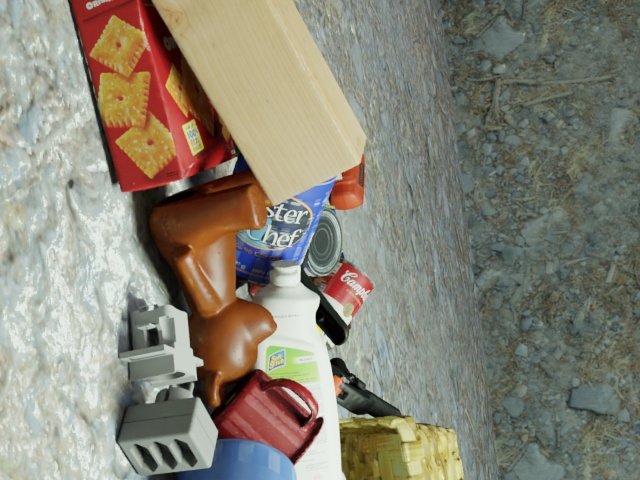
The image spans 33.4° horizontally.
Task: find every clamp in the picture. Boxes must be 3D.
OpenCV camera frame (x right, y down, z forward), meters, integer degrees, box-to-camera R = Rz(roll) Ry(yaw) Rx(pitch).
[{"bbox_3d":[-0.043,0.029,1.186,0.164,0.036,0.210,26,31,-18],"label":"clamp"},{"bbox_3d":[0.045,0.189,1.302,0.039,0.120,0.171,-57,169,4],"label":"clamp"}]

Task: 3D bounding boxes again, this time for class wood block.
[{"bbox_3d":[-0.048,-0.148,0.936,0.206,0.091,0.090,60,17,-16],"label":"wood block"}]

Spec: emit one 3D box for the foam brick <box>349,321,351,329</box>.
[{"bbox_3d":[0.007,0.084,1.430,0.078,0.053,0.051,59,26,-51],"label":"foam brick"}]

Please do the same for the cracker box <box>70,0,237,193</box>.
[{"bbox_3d":[-0.149,-0.162,0.980,0.164,0.072,0.214,-38,117,-73],"label":"cracker box"}]

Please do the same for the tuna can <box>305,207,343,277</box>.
[{"bbox_3d":[-0.008,0.002,1.287,0.085,0.034,0.086,-5,96,-55],"label":"tuna can"}]

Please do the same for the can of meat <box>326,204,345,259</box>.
[{"bbox_3d":[-0.005,-0.002,1.434,0.102,0.057,0.084,2,77,-75],"label":"can of meat"}]

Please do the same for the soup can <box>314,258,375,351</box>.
[{"bbox_3d":[0.013,0.080,1.343,0.102,0.069,0.068,-54,146,-17],"label":"soup can"}]

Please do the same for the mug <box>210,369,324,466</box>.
[{"bbox_3d":[-0.049,0.171,1.007,0.081,0.117,0.093,43,37,-4],"label":"mug"}]

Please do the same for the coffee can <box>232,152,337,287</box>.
[{"bbox_3d":[-0.048,-0.037,1.094,0.102,0.103,0.140,-70,-178,-61],"label":"coffee can"}]

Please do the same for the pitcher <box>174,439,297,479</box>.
[{"bbox_3d":[-0.078,0.297,0.879,0.145,0.149,0.243,46,30,-36],"label":"pitcher"}]

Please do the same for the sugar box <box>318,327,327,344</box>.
[{"bbox_3d":[-0.032,0.129,1.211,0.176,0.048,0.093,-21,131,-72],"label":"sugar box"}]

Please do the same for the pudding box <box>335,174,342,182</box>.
[{"bbox_3d":[-0.020,-0.115,1.422,0.113,0.039,0.090,-16,95,-56],"label":"pudding box"}]

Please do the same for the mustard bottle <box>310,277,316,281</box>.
[{"bbox_3d":[-0.036,-0.031,1.333,0.096,0.058,0.191,-72,149,-62],"label":"mustard bottle"}]

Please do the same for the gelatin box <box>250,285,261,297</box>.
[{"bbox_3d":[-0.055,0.051,1.268,0.089,0.030,0.073,61,24,-51],"label":"gelatin box"}]

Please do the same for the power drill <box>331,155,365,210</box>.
[{"bbox_3d":[0.016,-0.122,1.584,0.187,0.057,0.184,59,30,-55],"label":"power drill"}]

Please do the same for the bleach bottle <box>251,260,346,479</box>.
[{"bbox_3d":[-0.025,0.144,1.092,0.068,0.102,0.251,-142,-131,-67],"label":"bleach bottle"}]
